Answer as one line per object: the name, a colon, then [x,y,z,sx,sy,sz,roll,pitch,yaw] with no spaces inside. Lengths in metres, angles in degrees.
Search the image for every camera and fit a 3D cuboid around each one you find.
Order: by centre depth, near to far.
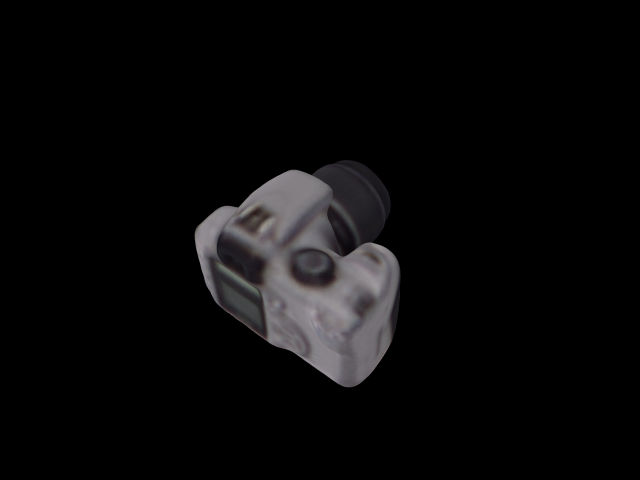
camera: [0.004,0.001,0.400,0.142,0.101,0.137,30,54,25]
